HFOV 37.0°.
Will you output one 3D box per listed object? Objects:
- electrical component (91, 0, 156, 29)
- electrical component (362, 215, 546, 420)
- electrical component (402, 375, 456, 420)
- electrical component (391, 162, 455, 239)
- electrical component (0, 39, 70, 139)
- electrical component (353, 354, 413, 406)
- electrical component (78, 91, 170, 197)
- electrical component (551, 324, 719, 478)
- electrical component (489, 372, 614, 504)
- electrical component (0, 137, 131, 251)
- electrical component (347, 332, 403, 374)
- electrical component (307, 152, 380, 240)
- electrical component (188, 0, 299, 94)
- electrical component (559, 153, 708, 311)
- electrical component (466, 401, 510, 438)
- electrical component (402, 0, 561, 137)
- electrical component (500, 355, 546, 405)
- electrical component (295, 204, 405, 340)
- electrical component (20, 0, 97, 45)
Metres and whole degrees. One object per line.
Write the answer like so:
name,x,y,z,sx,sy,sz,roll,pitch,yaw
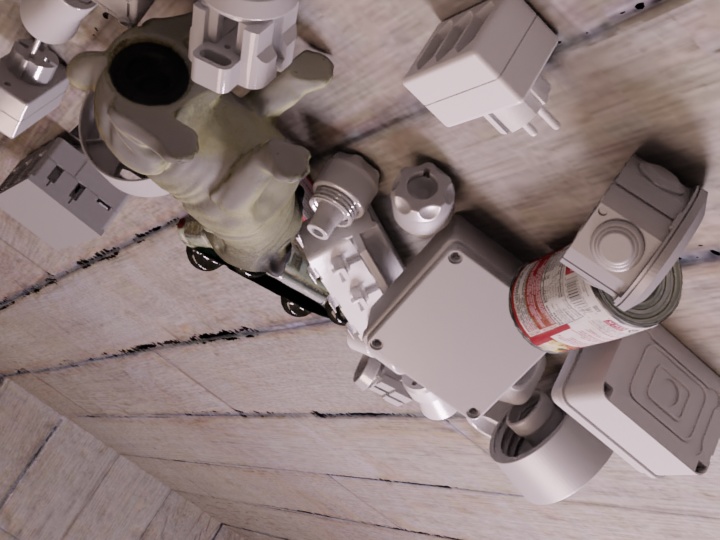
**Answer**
electrical component,-0.146,-0.196,0.650,0.062,0.061,0.096,33,166,-6
electrical component,0.076,0.035,0.780,0.109,0.056,0.108,36,115,-11
electrical component,0.069,0.112,1.035,0.045,0.045,0.055,13,151,37
electrical component,0.044,-0.043,0.744,0.043,0.043,0.062,25,159,16
electrical component,-0.268,-0.161,0.870,0.047,0.083,0.075,33,120,-5
electrical component,0.027,0.105,1.076,0.055,0.048,0.066,27,159,-9
electrical component,-0.160,-0.106,0.806,0.099,0.099,0.064,27,164,12
electrical component,0.203,0.090,0.773,0.113,0.078,0.057,39,154,-18
electrical component,0.156,0.132,0.891,0.060,0.108,0.108,44,155,-14
electrical component,-0.305,-0.077,1.095,0.089,0.061,0.150,41,156,-22
electrical component,0.020,0.067,1.011,0.065,0.044,0.044,20,156,38
electrical component,-0.016,-0.051,0.777,0.043,0.062,0.043,26,157,12
electrical component,-0.067,-0.148,0.631,0.058,0.078,0.057,27,137,12
electrical component,0.153,-0.021,0.601,0.051,0.080,0.080,34,158,8
electrical component,0.129,0.125,0.982,0.055,0.047,0.055,27,157,12
electrical component,0.076,-0.099,0.577,0.077,0.047,0.066,41,156,-22
electrical component,0.109,0.064,0.871,0.059,0.053,0.095,10,150,43
electrical component,0.000,0.000,0.847,0.121,0.063,0.078,58,-174,-48
electrical component,-0.210,-0.191,0.763,0.044,0.044,0.065,41,151,-22
